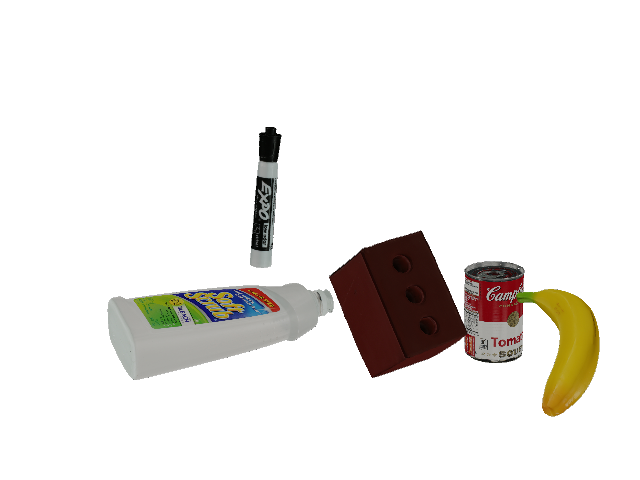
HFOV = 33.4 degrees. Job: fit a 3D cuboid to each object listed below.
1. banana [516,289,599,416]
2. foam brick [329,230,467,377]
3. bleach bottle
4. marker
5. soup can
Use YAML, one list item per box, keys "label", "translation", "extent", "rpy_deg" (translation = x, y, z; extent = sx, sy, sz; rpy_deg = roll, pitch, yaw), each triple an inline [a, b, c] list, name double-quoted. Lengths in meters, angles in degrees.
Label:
- label: "banana"
  translation: [0.237, 0.099, 1.034]
  extent: [0.070, 0.037, 0.197]
  rpy_deg: [-29, 23, 17]
- label: "foam brick"
  translation: [0.051, 0.043, 0.707]
  extent: [0.052, 0.078, 0.051]
  rpy_deg: [-17, -13, -32]
- label: "bleach bottle"
  translation: [-0.106, 0.088, 1.214]
  extent: [0.250, 0.068, 0.103]
  rpy_deg: [-11, 33, -24]
- label: "marker"
  translation: [-0.047, -0.037, 0.913]
  extent: [0.020, 0.121, 0.020]
  rpy_deg: [5, 15, -1]
- label: "soup can"
  translation: [0.199, 0.082, 1.230]
  extent: [0.068, 0.102, 0.068]
  rpy_deg: [-2, 15, 0]
